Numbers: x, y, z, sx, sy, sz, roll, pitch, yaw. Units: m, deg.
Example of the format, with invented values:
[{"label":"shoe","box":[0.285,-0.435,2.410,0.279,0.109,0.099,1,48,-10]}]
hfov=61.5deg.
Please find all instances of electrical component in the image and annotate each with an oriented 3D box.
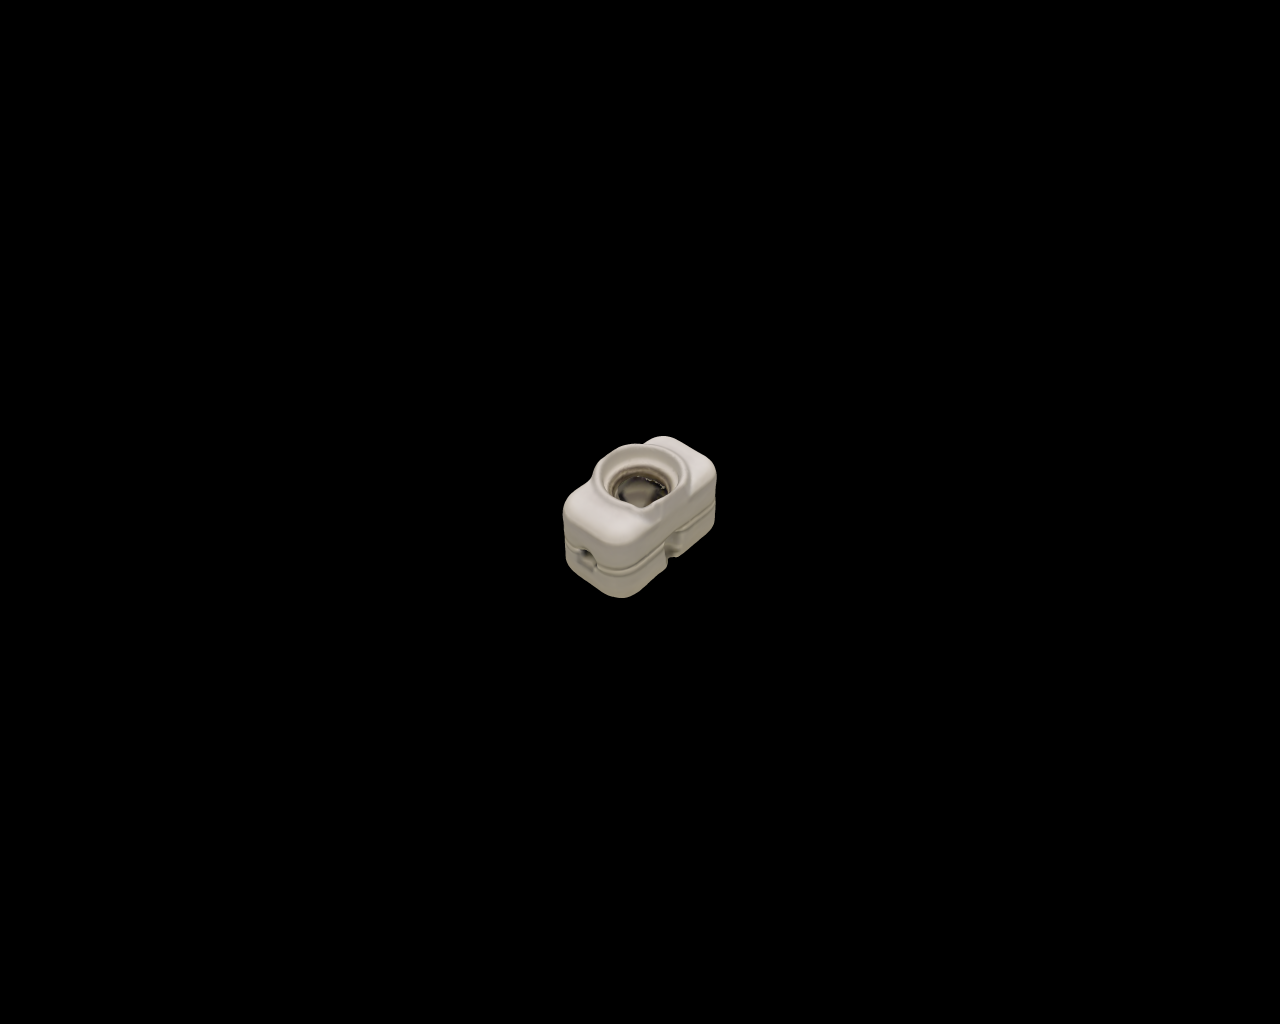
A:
[{"label":"electrical component","box":[0.001,-0.003,0.650,0.054,0.059,0.095,33,54,29]}]
